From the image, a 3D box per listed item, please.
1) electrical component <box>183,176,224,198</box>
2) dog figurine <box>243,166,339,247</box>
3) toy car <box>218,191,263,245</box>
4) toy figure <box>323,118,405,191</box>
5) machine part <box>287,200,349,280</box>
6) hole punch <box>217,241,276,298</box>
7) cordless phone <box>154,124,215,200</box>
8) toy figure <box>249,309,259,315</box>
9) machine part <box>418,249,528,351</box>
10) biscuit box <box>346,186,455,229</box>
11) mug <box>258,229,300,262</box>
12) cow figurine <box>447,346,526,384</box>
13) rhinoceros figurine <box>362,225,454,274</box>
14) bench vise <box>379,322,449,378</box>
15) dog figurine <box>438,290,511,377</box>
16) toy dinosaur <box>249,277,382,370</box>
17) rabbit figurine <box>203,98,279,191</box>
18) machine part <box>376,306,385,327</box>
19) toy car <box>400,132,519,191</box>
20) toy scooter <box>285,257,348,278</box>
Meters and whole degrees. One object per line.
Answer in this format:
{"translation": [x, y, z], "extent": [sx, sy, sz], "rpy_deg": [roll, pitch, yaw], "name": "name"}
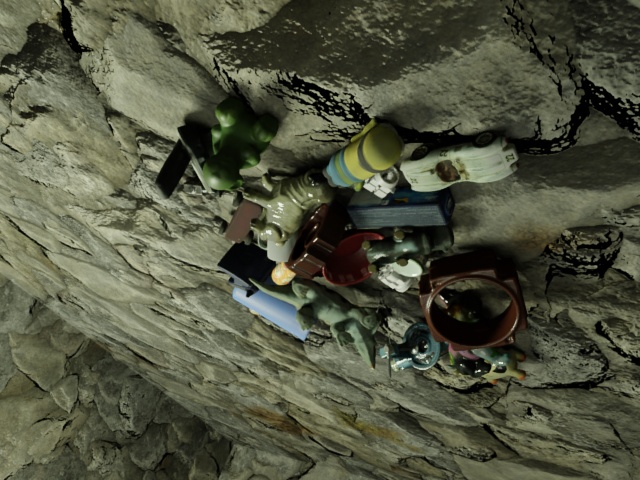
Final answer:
{"translation": [-0.270, -0.121, 1.250], "extent": [0.102, 0.078, 0.045], "rpy_deg": [6, 119, 17], "name": "electrical component"}
{"translation": [-0.041, -0.063, 1.115], "extent": [0.191, 0.121, 0.172], "rpy_deg": [2, 132, 30], "name": "dog figurine"}
{"translation": [-0.184, -0.052, 1.298], "extent": [0.089, 0.053, 0.202], "rpy_deg": [18, 147, -15], "name": "toy car"}
{"translation": [0.076, -0.142, 0.968], "extent": [0.082, 0.089, 0.180], "rpy_deg": [35, 144, -26], "name": "toy figure"}
{"translation": [-0.002, -0.003, 1.146], "extent": [0.056, 0.179, 0.179], "rpy_deg": [29, 147, -13], "name": "machine part"}
{"translation": [-0.192, 0.066, 1.408], "extent": [0.116, 0.142, 0.092], "rpy_deg": [14, 144, 36], "name": "hole punch"}
{"translation": [-0.272, -0.135, 1.120], "extent": [0.089, 0.184, 0.146], "rpy_deg": [7, 143, 19], "name": "cordless phone"}
{"translation": [-0.179, 0.197, 1.649], "extent": [0.058, 0.064, 0.154], "rpy_deg": [-8, 169, -38], "name": "toy figure"}
{"translation": [0.319, 0.130, 1.122], "extent": [0.202, 0.087, 0.200], "rpy_deg": [-13, 116, 19], "name": "machine part"}
{"translation": [0.157, -0.065, 1.051], "extent": [0.203, 0.059, 0.062], "rpy_deg": [0, 138, 34], "name": "biscuit box"}
{"translation": [-0.092, -0.014, 1.255], "extent": [0.110, 0.081, 0.107], "rpy_deg": [10, 110, 23], "name": "mug"}
{"translation": [0.423, 0.321, 1.402], "extent": [0.127, 0.085, 0.195], "rpy_deg": [29, 150, -18], "name": "cow figurine"}
{"translation": [0.178, 0.015, 1.093], "extent": [0.190, 0.073, 0.112], "rpy_deg": [-17, 174, 30], "name": "rhinoceros figurine"}
{"translation": [0.233, 0.288, 1.406], "extent": [0.240, 0.129, 0.224], "rpy_deg": [7, 156, -43], "name": "bench vise"}
{"translation": [0.339, 0.216, 1.283], "extent": [0.219, 0.108, 0.191], "rpy_deg": [39, 133, -13], "name": "dog figurine"}
{"translation": [0.009, 0.170, 1.357], "extent": [0.405, 0.131, 0.192], "rpy_deg": [34, 179, -7], "name": "toy dinosaur"}
{"translation": [-0.178, -0.162, 1.030], "extent": [0.121, 0.170, 0.159], "rpy_deg": [31, 146, -9], "name": "rabbit figurine"}
{"translation": [0.119, 0.215, 1.495], "extent": [0.139, 0.039, 0.084], "rpy_deg": [-9, 126, 44], "name": "machine part"}
{"translation": [0.234, -0.128, 0.913], "extent": [0.202, 0.056, 0.073], "rpy_deg": [-6, 136, 39], "name": "toy car"}
{"translation": [0.006, 0.062, 1.321], "extent": [0.184, 0.075, 0.135], "rpy_deg": [-8, 137, 34], "name": "toy scooter"}
